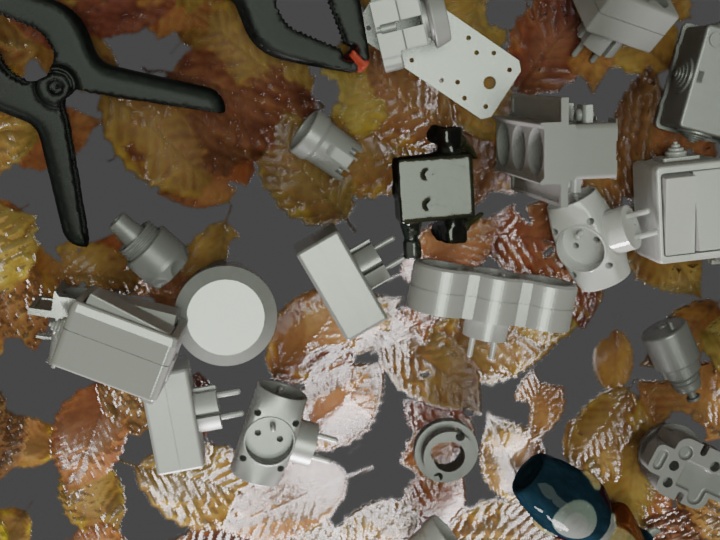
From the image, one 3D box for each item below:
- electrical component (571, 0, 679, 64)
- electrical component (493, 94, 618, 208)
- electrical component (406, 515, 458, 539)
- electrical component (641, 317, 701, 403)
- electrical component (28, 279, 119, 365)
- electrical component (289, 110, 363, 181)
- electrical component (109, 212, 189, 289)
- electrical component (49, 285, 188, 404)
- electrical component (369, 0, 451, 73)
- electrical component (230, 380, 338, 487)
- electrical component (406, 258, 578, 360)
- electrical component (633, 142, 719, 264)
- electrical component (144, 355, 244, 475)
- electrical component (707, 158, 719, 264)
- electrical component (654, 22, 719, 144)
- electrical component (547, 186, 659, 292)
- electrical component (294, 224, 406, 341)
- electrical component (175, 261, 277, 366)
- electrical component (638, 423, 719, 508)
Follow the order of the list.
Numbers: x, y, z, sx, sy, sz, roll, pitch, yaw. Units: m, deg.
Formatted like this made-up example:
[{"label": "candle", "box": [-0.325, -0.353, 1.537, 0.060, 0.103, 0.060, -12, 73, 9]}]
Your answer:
[{"label": "electrical component", "box": [0.198, -0.195, 0.854, 0.066, 0.047, 0.076, 11, 137, -26]}, {"label": "electrical component", "box": [0.150, -0.095, 0.831, 0.063, 0.121, 0.078, -3, 101, -9]}, {"label": "electrical component", "box": [0.058, 0.240, 0.923, 0.046, 0.040, 0.040, -41, 102, 8]}, {"label": "electrical component", "box": [0.271, 0.077, 0.917, 0.040, 0.040, 0.078, -27, 102, -1]}, {"label": "electrical component", "box": [-0.220, 0.045, 0.854, 0.081, 0.042, 0.063, 9, 102, -8]}, {"label": "electrical component", "box": [-0.026, -0.098, 0.852, 0.046, 0.040, 0.040, 35, 95, -17]}, {"label": "electrical component", "box": [-0.168, -0.019, 0.845, 0.043, 0.043, 0.062, -45, 108, 3]}, {"label": "electrical component", "box": [-0.183, 0.048, 0.801, 0.096, 0.061, 0.061, 21, 100, -5]}, {"label": "electrical component", "box": [0.039, -0.192, 0.835, 0.055, 0.048, 0.066, -13, 101, 4]}, {"label": "electrical component", "box": [-0.058, 0.139, 0.888, 0.079, 0.044, 0.077, 17, 98, -9]}, {"label": "electrical component", "box": [0.106, 0.038, 0.884, 0.138, 0.052, 0.073, 8, 99, -8]}, {"label": "electrical component", "box": [0.264, -0.057, 0.882, 0.062, 0.061, 0.096, -6, 101, -5]}, {"label": "electrical component", "box": [-0.133, 0.114, 0.873, 0.076, 0.047, 0.083, -9, 101, -6]}, {"label": "electrical component", "box": [0.326, -0.048, 0.896, 0.056, 0.050, 0.089, -4, 100, -6]}, {"label": "electrical component", "box": [0.300, -0.148, 0.876, 0.100, 0.048, 0.099, 13, 98, -9]}, {"label": "electrical component", "box": [0.203, -0.030, 0.877, 0.079, 0.044, 0.077, -17, 105, 35]}, {"label": "electrical component", "box": [0.000, 0.000, 0.868, 0.076, 0.047, 0.083, -30, 102, -1]}, {"label": "electrical component", "box": [-0.107, 0.033, 0.859, 0.080, 0.051, 0.080, -1, 100, -7]}, {"label": "electrical component", "box": [0.274, 0.165, 0.925, 0.078, 0.057, 0.058, 25, 96, -10]}]
